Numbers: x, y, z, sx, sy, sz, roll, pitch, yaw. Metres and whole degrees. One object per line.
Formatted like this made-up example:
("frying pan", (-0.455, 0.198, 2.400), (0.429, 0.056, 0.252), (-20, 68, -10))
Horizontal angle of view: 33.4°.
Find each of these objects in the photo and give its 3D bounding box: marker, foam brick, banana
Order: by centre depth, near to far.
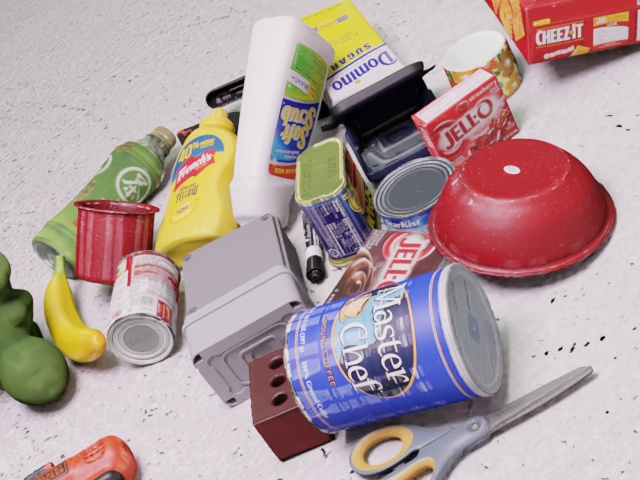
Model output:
("foam brick", (-0.024, 0.133, 0.886), (0.053, 0.051, 0.078), (-25, 34, 10))
("marker", (-0.007, 0.001, 1.069), (0.020, 0.020, 0.121), (-23, 35, 13))
("banana", (-0.263, 0.087, 1.126), (0.037, 0.070, 0.198), (-8, 28, -25))

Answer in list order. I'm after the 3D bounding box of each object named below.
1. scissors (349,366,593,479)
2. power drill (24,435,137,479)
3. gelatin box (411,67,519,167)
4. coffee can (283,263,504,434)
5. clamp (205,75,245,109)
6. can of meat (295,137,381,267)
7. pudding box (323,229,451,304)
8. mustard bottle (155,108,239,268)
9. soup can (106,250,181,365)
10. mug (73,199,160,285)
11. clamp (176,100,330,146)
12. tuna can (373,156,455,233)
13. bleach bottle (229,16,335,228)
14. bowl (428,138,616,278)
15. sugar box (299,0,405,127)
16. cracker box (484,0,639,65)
("scissors", (0.102, 0.139, 0.809), (0.201, 0.016, 0.096), (-38, 34, -9))
("power drill", (-0.221, 0.262, 0.874), (0.184, 0.057, 0.188), (-34, 34, -3))
("gelatin box", (0.143, -0.113, 1.046), (0.089, 0.073, 0.030), (-36, 35, -6))
("coffee can", (0.057, 0.086, 0.827), (0.140, 0.102, 0.102), (-18, 36, 26))
("clamp", (-0.049, -0.203, 1.319), (0.171, 0.039, 0.120), (-34, 31, -18))
("can of meat", (0.017, -0.039, 1.042), (0.057, 0.084, 0.102), (-21, 35, 15))
("pudding box", (0.064, 0.041, 0.943), (0.090, 0.039, 0.113), (4, 48, 39))
("mustard bottle", (-0.123, -0.067, 1.172), (0.096, 0.058, 0.191), (-21, 48, 36))
("soup can", (-0.177, 0.067, 1.076), (0.068, 0.068, 0.102), (-23, 35, 13))
("mug", (-0.219, 0.001, 1.168), (0.093, 0.081, 0.117), (7, 9, 14))
("clamp", (-0.084, -0.123, 1.272), (0.210, 0.036, 0.164), (13, 51, 43))
("tuna can", (0.096, -0.040, 1.025), (0.086, 0.033, 0.086), (-21, 35, 16))
("bleach bottle", (-0.046, -0.105, 1.137), (0.068, 0.102, 0.251), (-2, 71, 32))
("bowl", (0.169, -0.040, 0.915), (0.162, 0.055, 0.162), (-10, 37, 7))
("sugar box", (0.030, -0.210, 1.244), (0.093, 0.048, 0.176), (-25, 43, -7))
("cracker box", (0.265, -0.271, 1.116), (0.164, 0.072, 0.214), (-12, 36, -1))
